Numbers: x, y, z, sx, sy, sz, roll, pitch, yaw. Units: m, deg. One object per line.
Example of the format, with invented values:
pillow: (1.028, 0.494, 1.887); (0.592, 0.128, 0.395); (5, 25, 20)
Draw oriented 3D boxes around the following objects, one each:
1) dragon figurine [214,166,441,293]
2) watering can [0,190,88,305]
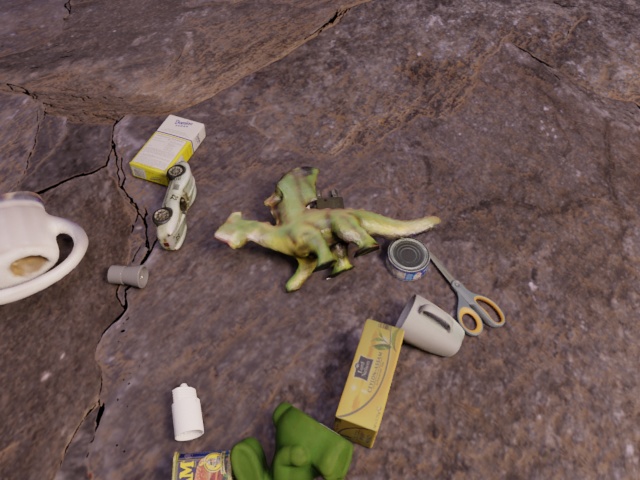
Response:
dragon figurine: (0.003, -0.050, 0.988); (0.413, 0.119, 0.246); (-21, 67, -17)
watering can: (-0.607, 0.032, 0.928); (0.350, 0.101, 0.228); (-22, 56, -20)
